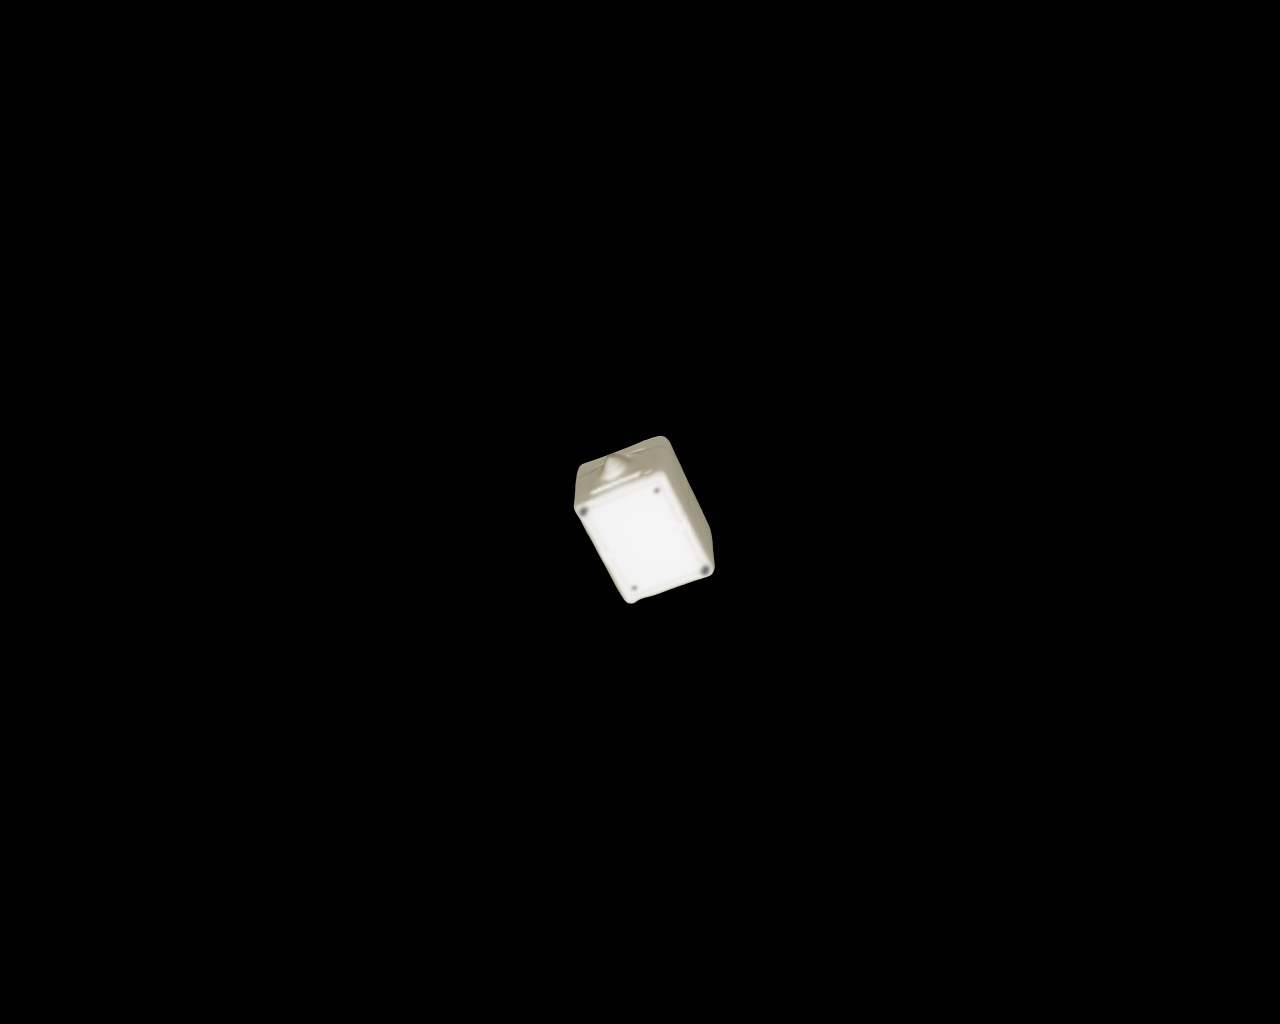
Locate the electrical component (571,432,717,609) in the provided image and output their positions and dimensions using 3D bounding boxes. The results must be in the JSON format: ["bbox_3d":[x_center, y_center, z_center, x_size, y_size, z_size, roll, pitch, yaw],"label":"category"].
[{"bbox_3d":[0.001,-0.003,0.650,0.062,0.096,0.061,-21,28,12],"label":"electrical component"}]
